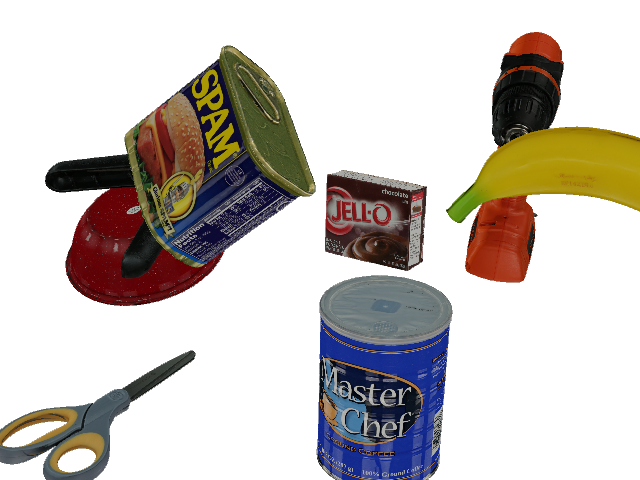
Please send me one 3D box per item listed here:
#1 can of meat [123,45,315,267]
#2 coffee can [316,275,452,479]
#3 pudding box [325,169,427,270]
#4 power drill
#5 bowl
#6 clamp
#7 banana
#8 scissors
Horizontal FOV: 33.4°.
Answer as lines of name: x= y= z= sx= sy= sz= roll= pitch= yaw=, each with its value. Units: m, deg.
can of meat: x=-0.061 y=-0.047 z=0.612 sx=0.084 sy=0.102 sz=0.057 roll=-35 pitch=-39 yaw=20
coffee can: x=0.049 y=0.112 z=0.850 sx=0.103 sy=0.140 sz=0.103 roll=1 pitch=25 yaw=-1
pudding box: x=0.059 y=-0.024 z=1.165 sx=0.114 sy=0.090 sz=0.039 roll=12 pitch=21 yaw=32
power drill: x=0.162 y=-0.061 z=0.886 sx=0.057 sy=0.188 sz=0.184 roll=13 pitch=33 yaw=11
bowl: x=-0.175 y=-0.010 z=1.034 sx=0.162 sy=0.055 sz=0.162 roll=-6 pitch=40 yaw=5
clamp: x=-0.120 y=-0.054 z=0.811 sx=0.171 sy=0.120 sz=0.039 roll=-40 pitch=-22 yaw=-28
banana: x=0.172 y=-0.020 z=0.579 sx=0.198 sy=0.070 sz=0.037 roll=16 pitch=18 yaw=14
scissors: x=-0.159 y=0.141 z=0.853 sx=0.201 sy=0.016 sz=0.096 roll=-17 pitch=36 yaw=-37
